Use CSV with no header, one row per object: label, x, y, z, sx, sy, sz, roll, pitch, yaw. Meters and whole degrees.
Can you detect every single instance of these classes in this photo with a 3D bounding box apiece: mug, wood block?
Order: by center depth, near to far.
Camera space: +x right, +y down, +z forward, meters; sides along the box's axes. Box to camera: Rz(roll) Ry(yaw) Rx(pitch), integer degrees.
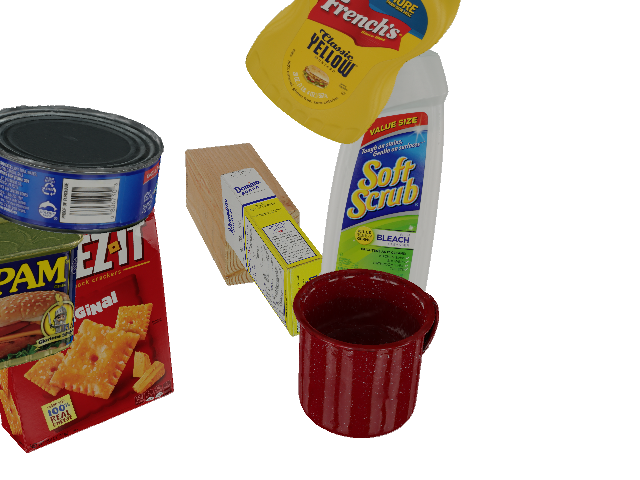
mug,0.036,0.073,0.724,0.117,0.081,0.093,-24,40,-37
wood block,-0.101,-0.037,1.322,0.090,0.090,0.206,-8,30,-18

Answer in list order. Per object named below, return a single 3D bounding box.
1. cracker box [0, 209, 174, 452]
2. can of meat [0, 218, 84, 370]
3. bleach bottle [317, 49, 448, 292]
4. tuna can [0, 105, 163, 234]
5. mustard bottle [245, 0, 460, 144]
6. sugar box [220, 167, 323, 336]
cracker box,-0.230,0.071,1.009,0.163,0.214,0.072,-19,29,-33
can of meat,-0.209,0.035,0.698,0.101,0.084,0.058,-13,30,-41
bleach bottle,0.053,-0.067,0.920,0.102,0.251,0.068,5,17,6
tuna can,-0.119,-0.035,0.505,0.086,0.034,0.086,9,23,-4
mustard bottle,0.032,-0.149,0.665,0.192,0.096,0.058,-49,3,45
sugar box,-0.050,0.008,1.099,0.048,0.093,0.176,-16,41,-18
